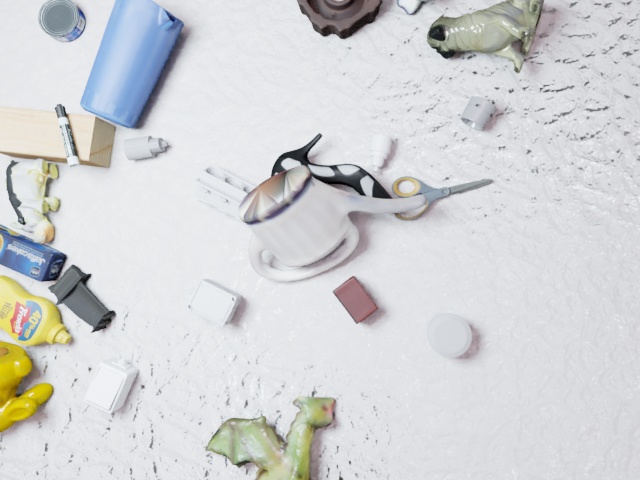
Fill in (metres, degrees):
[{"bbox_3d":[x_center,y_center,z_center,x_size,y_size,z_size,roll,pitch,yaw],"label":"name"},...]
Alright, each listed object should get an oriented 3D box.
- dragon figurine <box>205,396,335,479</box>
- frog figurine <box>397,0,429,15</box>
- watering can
[{"bbox_3d":[-0.119,0.451,0.963,0.411,0.120,0.246,-39,68,-3],"label":"dragon figurine"},{"bbox_3d":[0.179,-0.523,0.980,0.123,0.159,0.138,-15,86,1],"label":"frog figurine"},{"bbox_3d":[0.003,-0.047,0.938,0.345,0.106,0.221,-31,124,14],"label":"watering can"}]
